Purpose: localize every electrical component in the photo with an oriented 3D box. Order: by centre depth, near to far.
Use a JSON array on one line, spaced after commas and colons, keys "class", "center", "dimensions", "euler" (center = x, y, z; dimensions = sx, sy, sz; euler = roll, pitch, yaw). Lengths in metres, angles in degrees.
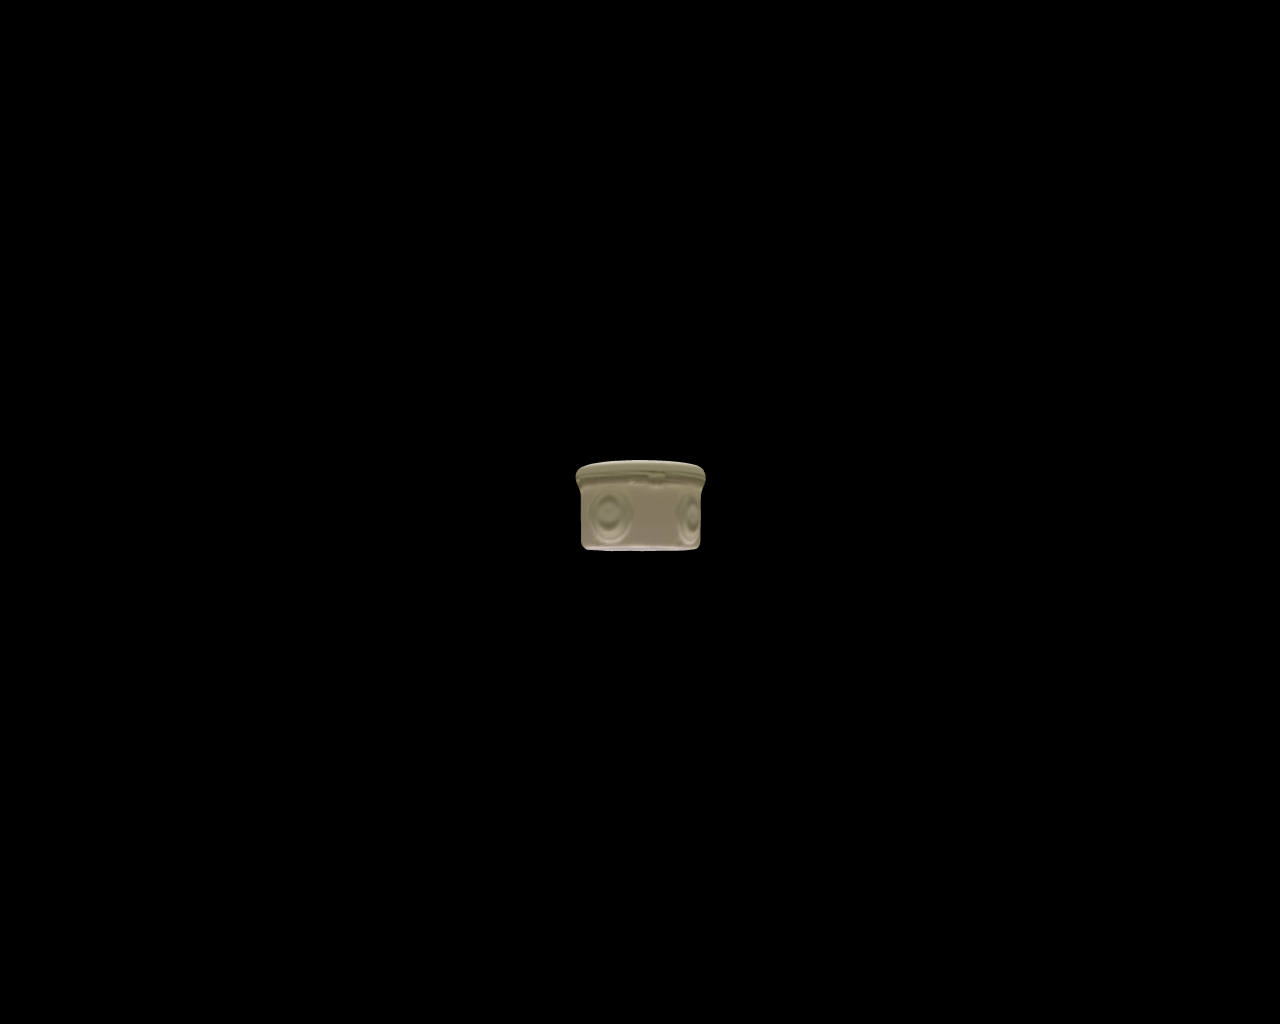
[{"class": "electrical component", "center": [0.001, -0.003, 0.650], "dimensions": [0.080, 0.051, 0.080], "euler": [0, -4, 0]}]
